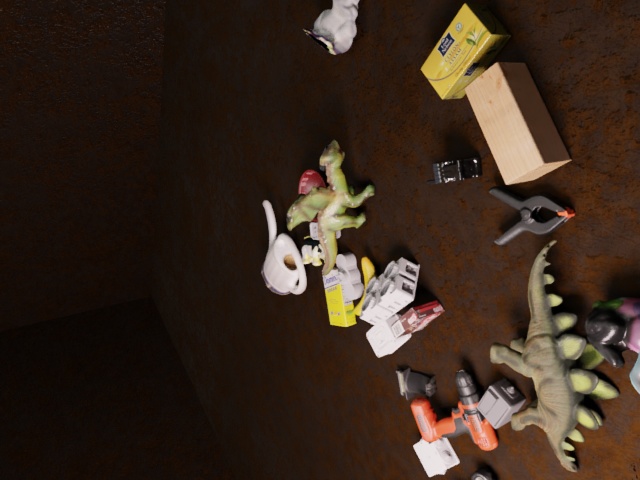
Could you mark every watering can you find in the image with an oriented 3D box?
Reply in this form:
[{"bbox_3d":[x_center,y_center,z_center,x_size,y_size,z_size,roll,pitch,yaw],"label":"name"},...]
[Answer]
[{"bbox_3d":[-0.143,0.047,1.806,0.353,0.104,0.219,62,145,24],"label":"watering can"}]

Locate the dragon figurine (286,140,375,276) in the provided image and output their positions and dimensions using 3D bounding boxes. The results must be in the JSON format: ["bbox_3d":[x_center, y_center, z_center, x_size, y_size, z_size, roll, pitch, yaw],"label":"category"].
[{"bbox_3d":[0.004,-0.070,1.400,0.124,0.243,0.405,38,116,45],"label":"dragon figurine"}]

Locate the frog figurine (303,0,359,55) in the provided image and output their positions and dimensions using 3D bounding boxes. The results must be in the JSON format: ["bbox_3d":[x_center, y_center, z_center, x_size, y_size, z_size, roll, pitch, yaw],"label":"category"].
[{"bbox_3d":[0.054,-0.581,1.363,0.159,0.121,0.140,-51,38,6],"label":"frog figurine"}]
